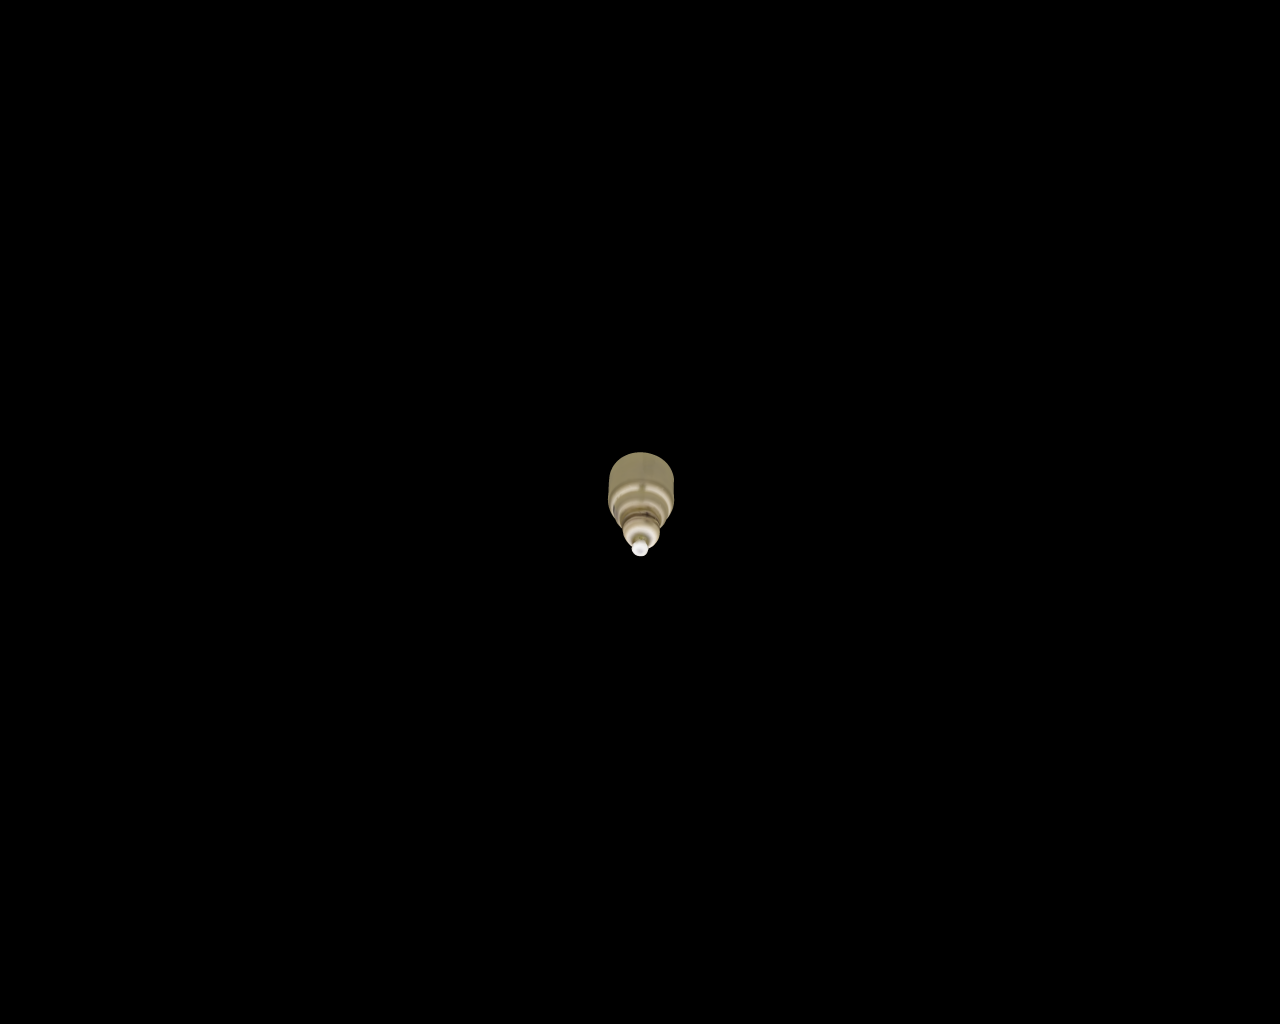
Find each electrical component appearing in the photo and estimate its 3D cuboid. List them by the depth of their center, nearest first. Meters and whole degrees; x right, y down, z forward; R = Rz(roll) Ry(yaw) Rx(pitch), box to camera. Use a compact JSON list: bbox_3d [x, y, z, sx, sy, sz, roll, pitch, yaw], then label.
[{"bbox_3d":[0.001,-0.003,0.650,0.040,0.040,0.078,0,40,0],"label":"electrical component"}]
